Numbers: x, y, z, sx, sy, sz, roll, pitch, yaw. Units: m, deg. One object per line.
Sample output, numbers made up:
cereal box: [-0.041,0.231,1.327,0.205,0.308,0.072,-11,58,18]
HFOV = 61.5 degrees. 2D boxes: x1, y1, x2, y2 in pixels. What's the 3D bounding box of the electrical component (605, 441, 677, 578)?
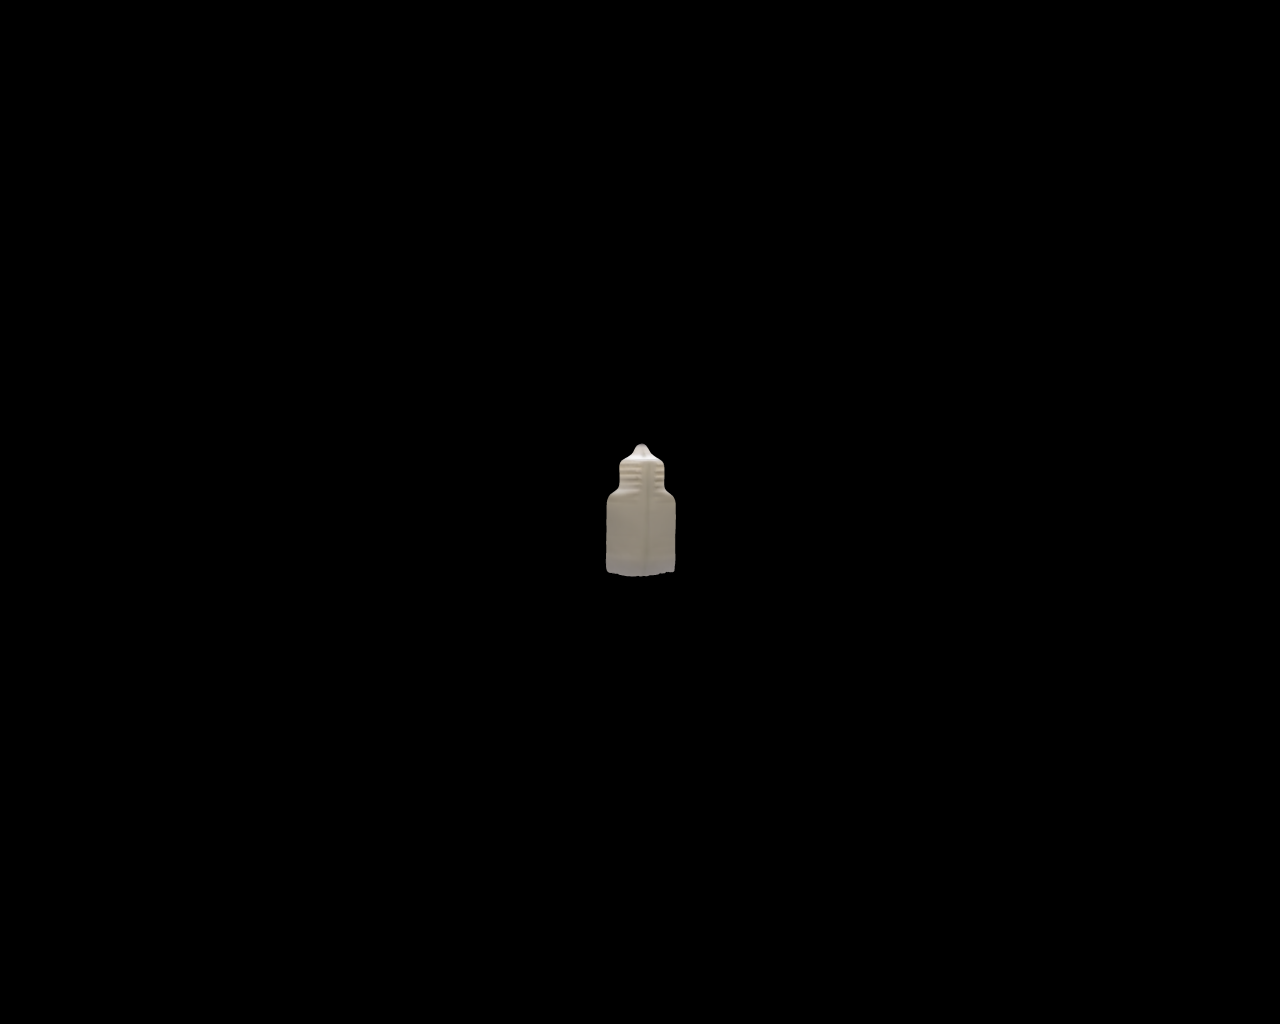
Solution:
electrical component: [0.001,-0.003,0.650,0.043,0.081,0.043,0,4,0]
